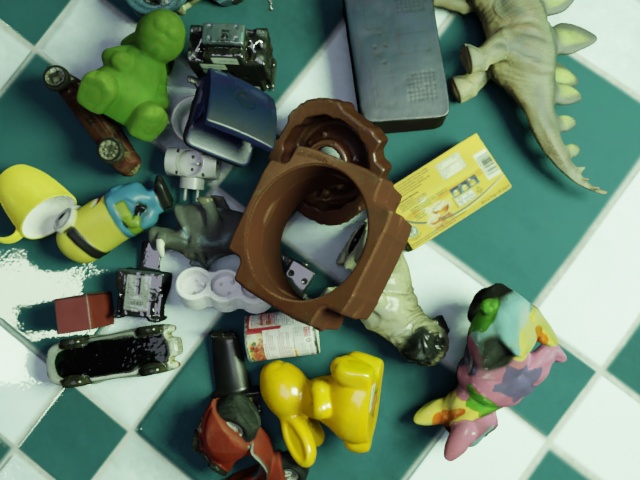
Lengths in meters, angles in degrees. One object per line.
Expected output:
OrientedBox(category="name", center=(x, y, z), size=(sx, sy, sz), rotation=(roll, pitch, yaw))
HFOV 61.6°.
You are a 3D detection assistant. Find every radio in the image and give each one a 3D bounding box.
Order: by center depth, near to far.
OrientedBox(category="radio", center=(0.110, -0.277, 0.803), size=(0.131, 0.073, 0.229), rotation=(-9, 85, 2))

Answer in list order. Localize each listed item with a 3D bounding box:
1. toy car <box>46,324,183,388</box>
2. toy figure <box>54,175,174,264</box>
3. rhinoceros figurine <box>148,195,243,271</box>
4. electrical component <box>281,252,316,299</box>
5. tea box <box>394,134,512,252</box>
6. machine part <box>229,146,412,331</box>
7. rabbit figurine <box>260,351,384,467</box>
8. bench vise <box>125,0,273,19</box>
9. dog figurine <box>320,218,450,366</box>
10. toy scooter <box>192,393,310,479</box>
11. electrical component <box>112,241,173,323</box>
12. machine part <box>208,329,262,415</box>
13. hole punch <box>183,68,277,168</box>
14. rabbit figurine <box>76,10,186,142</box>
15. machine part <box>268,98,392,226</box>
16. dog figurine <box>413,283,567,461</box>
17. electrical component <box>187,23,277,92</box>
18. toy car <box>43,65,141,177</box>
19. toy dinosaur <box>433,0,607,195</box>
OrientedBox(category="toy car", center=(-0.304, 0.171, 0.798), size=(0.202, 0.056, 0.073), rotation=(-9, 80, 0))
OrientedBox(category="toy figure", center=(-0.305, -0.030, 0.799), size=(0.180, 0.082, 0.089), rotation=(-23, 86, -2))
OrientedBox(category="rhinoceros figurine", center=(-0.156, -0.010, 0.798), size=(0.190, 0.073, 0.112), rotation=(3, 100, -2))
OrientedBox(category="electrical component", center=(-0.036, 0.061, 0.810), size=(0.094, 0.021, 0.063), rotation=(32, 87, 5))
OrientedBox(category="tea box", center=(0.177, -0.066, 0.786), size=(0.170, 0.068, 0.098), rotation=(-31, 86, 1))
OrientedBox(category="machine part", center=(-0.001, -0.002, 0.685), size=(0.202, 0.087, 0.201), rotation=(26, 91, 33))
OrientedBox(category="rabbit figurine", center=(-0.004, 0.226, 0.765), size=(0.173, 0.122, 0.162), rotation=(9, 98, 12))
OrientedBox(category="bench vise", center=(-0.202, -0.386, 0.749), size=(0.224, 0.240, 0.128), rotation=(-6, 90, 18))
OrientedBox(category="dog figurine", center=(0.117, 0.073, 0.774), size=(0.190, 0.121, 0.172), rotation=(26, 93, -9))
OrientedBox(category="toy scooter", center=(-0.117, 0.311, 0.762), size=(0.135, 0.075, 0.183), rotation=(-39, 102, 11))
OrientedBox(category="electrical component", center=(-0.262, 0.061, 0.807), size=(0.075, 0.048, 0.119), rotation=(9, 88, 2))
OrientedBox(category="machine part", center=(-0.131, 0.198, 0.795), size=(0.084, 0.039, 0.138), rotation=(-13, 92, 10))
OrientedBox(category="hole punch", center=(-0.119, -0.176, 0.756), size=(0.142, 0.092, 0.115), rotation=(18, 75, -28))
OrientedBox(category="rabbit figurine", center=(-0.245, -0.249, 0.772), size=(0.121, 0.159, 0.170), rotation=(33, 107, -24))
OrientedBox(category="machine part", center=(0.014, -0.112, 0.771), size=(0.180, 0.056, 0.179), rotation=(6, 106, 23))
OrientedBox(category="dog figurine", center=(0.215, 0.185, 0.726), size=(0.219, 0.109, 0.191), rotation=(-46, 130, -3))
OrientedBox(category="electrical component", center=(-0.126, -0.265, 0.780), size=(0.115, 0.134, 0.058), rotation=(2, 84, 1))
OrientedBox(category="toy car", center=(-0.336, -0.181, 0.806), size=(0.053, 0.089, 0.202), rotation=(-37, 84, 0))
OrientedBox(category="toy dinosaur", center=(0.289, -0.276, 0.781), size=(0.199, 0.105, 0.471), rotation=(-15, 90, -2))
